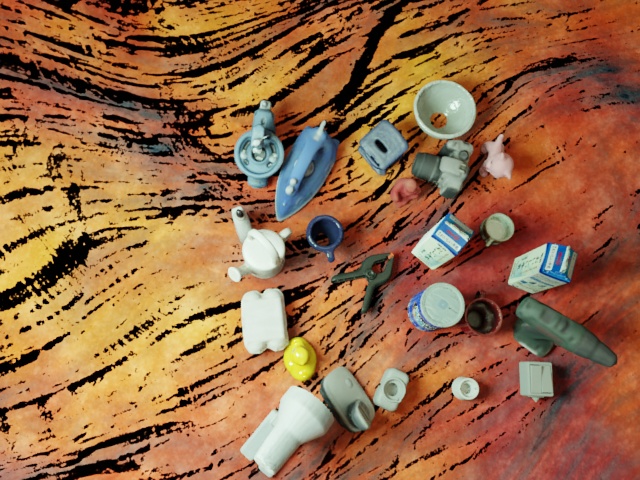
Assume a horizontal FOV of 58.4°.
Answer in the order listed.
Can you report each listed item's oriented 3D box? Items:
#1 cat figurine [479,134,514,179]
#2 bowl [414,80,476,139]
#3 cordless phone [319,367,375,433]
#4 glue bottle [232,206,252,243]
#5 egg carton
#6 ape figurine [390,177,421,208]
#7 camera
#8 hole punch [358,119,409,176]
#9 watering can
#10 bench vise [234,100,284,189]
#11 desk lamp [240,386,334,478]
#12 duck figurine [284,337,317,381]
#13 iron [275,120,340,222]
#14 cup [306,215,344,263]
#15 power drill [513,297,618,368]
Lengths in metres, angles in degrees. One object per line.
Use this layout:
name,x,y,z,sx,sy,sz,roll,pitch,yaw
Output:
cat figurine,0.464,-0.212,1.485,0.067,0.117,0.128,7,76,-3
bowl,0.324,-0.335,1.524,0.167,0.074,0.167,1,77,-5
cordless phone,0.067,0.360,1.283,0.094,0.185,0.147,-36,82,-11
glue bottle,-0.187,-0.046,1.362,0.037,0.173,0.078,-23,80,-9
egg carton,-0.133,0.193,1.364,0.107,0.069,0.150,-7,78,-6
ape figurine,0.221,-0.129,1.458,0.078,0.092,0.076,4,76,-4
camera,0.314,-0.198,1.478,0.137,0.101,0.143,17,76,0
hole punch,0.163,-0.238,1.479,0.101,0.091,0.108,-39,83,-12
watering can,-0.135,0.033,1.338,0.101,0.194,0.173,26,76,2
bench vise,-0.155,-0.250,1.389,0.121,0.219,0.207,-11,78,-7
desk lamp,-0.073,0.423,1.242,0.118,0.213,0.203,39,77,5
duck figurine,-0.045,0.279,1.344,0.077,0.086,0.104,-12,78,-7
iron,-0.043,-0.174,1.421,0.118,0.141,0.258,25,76,2
cup,0.013,0.005,1.408,0.092,0.095,0.118,-14,78,-8
power drill,0.550,0.223,1.344,0.229,0.208,0.076,35,77,4
